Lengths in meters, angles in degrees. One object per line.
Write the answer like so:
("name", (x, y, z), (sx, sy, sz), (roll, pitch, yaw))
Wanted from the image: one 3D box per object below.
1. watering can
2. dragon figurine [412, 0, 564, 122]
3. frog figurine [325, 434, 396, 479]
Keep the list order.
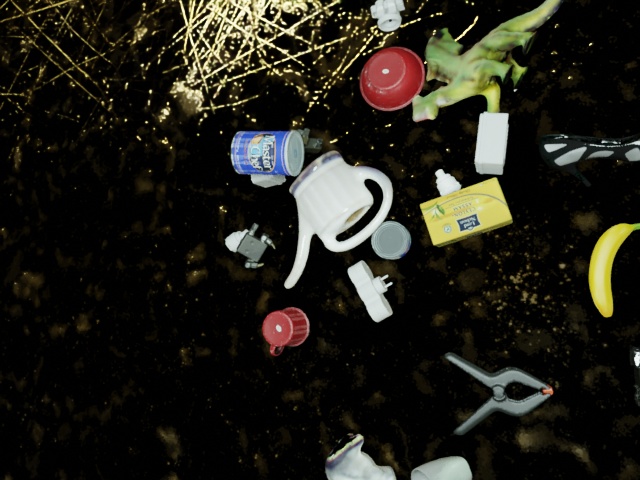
("watering can", (0.004, -0.061, 1.205), (0.345, 0.103, 0.227), (-38, 70, 12))
("dragon figurine", (0.342, -0.417, 1.137), (0.245, 0.120, 0.412), (30, 85, 30))
("frog figurine", (0.090, 0.502, 1.084), (0.160, 0.124, 0.135), (54, 136, 10))
